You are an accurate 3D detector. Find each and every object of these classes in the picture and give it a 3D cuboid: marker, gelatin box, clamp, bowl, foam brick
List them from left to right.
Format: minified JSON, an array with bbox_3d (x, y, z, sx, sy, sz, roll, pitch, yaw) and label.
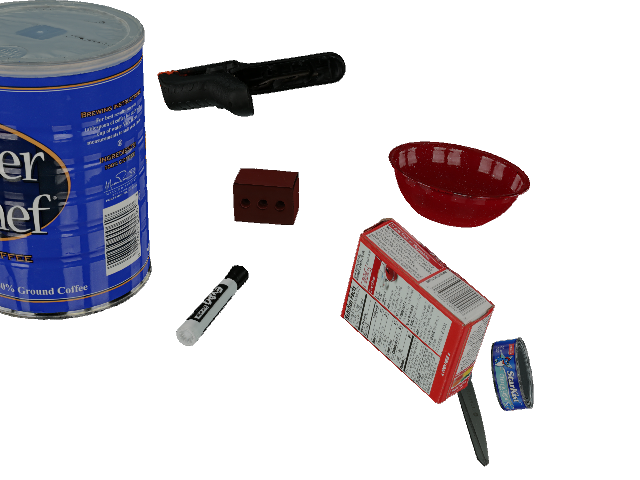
[{"bbox_3d":[-0.095,0.056,0.961,0.020,0.020,0.121,0,26,22],"label":"marker"},{"bbox_3d":[-0.065,-0.131,0.879,0.120,0.039,0.172,-17,20,-36],"label":"clamp"},{"bbox_3d":[-0.068,-0.055,1.338,0.078,0.053,0.051,4,28,7],"label":"foam brick"},{"bbox_3d":[0.055,0.041,0.631,0.030,0.073,0.089,-27,55,-32],"label":"gelatin box"},{"bbox_3d":[0.152,-0.059,1.211,0.162,0.055,0.162,8,25,-4],"label":"bowl"}]

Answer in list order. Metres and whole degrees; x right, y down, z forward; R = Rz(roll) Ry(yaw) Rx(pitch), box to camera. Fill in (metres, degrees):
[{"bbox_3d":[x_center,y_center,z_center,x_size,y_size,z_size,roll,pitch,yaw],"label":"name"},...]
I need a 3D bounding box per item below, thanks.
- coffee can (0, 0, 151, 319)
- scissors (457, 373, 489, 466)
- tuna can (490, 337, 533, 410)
[{"bbox_3d":[-0.142,-0.044,0.563,0.103,0.140,0.103,2,29,-1],"label":"coffee can"},{"bbox_3d":[0.110,0.114,0.979,0.096,0.016,0.201,8,45,3],"label":"scissors"},{"bbox_3d":[0.231,0.161,1.284,0.034,0.086,0.086,-10,-3,19],"label":"tuna can"}]
